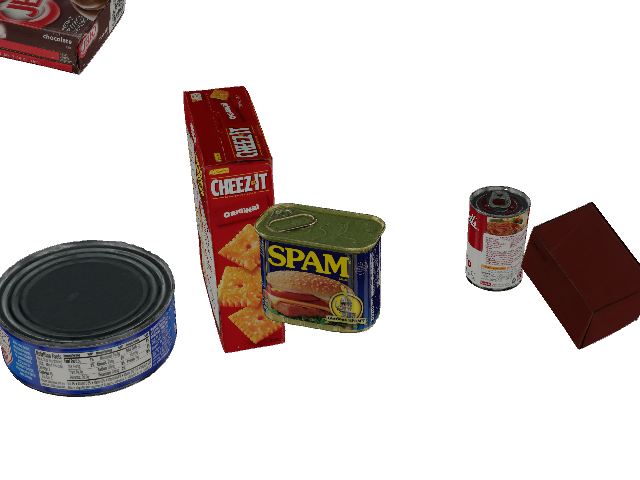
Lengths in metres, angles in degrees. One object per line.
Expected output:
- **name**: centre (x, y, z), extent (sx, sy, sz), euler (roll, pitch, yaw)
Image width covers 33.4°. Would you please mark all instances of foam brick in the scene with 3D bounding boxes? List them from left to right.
- **foam brick**: centre (0.184, 0.024, 0.739), extent (0.051, 0.078, 0.053), euler (-22, -30, -14)

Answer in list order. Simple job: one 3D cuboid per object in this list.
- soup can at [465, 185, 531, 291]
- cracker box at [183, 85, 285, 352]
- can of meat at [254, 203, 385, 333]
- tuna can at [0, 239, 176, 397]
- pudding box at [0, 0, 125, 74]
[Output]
- **soup can**: centre (0.201, -0.002, 1.213), extent (0.068, 0.102, 0.068), euler (-1, 32, 1)
- **cracker box**: centre (-0.085, -0.023, 1.062), extent (0.072, 0.214, 0.164), euler (-8, 34, -10)
- **can of meat**: centre (0.000, 0.024, 0.865), extent (0.102, 0.084, 0.057), euler (9, 31, 18)
- **tuna can**: centre (-0.112, 0.036, 0.515), extent (0.086, 0.034, 0.086), euler (0, 33, -1)
- **pudding box**: centre (-0.207, -0.176, 0.816), extent (0.090, 0.039, 0.113), euler (14, 37, 3)
